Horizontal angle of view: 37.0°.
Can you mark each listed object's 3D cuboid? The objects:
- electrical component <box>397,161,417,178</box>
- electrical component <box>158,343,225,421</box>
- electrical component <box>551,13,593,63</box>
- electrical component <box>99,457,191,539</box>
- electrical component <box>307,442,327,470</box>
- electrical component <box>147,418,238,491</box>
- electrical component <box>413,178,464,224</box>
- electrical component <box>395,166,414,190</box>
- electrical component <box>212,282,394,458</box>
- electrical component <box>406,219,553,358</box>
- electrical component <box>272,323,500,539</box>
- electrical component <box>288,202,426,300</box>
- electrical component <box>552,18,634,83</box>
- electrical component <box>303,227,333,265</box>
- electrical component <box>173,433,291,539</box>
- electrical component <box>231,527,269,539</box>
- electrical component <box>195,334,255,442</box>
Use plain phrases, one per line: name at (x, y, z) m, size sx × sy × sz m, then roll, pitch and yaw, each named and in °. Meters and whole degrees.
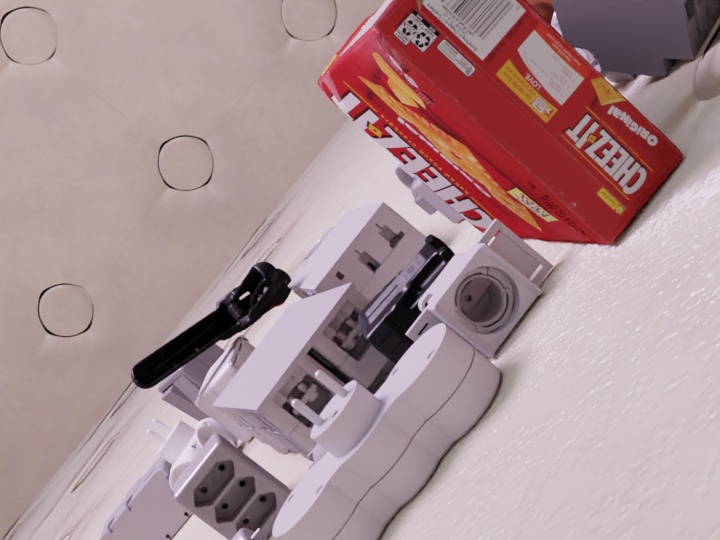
electrical component at (0.068, -0.090, 0.951) m, size 0.048 × 0.055 × 0.066 m, roll -51°, pitch 9°, yaw 1°
electrical component at (-0.163, 0.117, 1.115) m, size 0.062 × 0.096 × 0.061 m, roll -40°, pitch 15°, yaw 47°
electrical component at (0.189, -0.224, 0.797) m, size 0.138 × 0.074 × 0.052 m, roll -50°, pitch -35°, yaw 5°
electrical component at (-0.191, 0.222, 0.986) m, size 0.089 × 0.050 × 0.055 m, roll -50°, pitch 10°, yaw 2°
electrical component at (-0.005, 0.101, 0.607) m, size 0.046 × 0.040 × 0.040 m, roll -50°, pitch 7°, yaw 46°
electrical component at (-0.154, 0.160, 0.962) m, size 0.044 × 0.079 × 0.077 m, roll -53°, pitch 7°, yaw 21°
electrical component at (0.090, -0.084, 0.848) m, size 0.065 × 0.047 × 0.077 m, roll -55°, pitch 10°, yaw -25°
electrical component at (0.068, -0.112, 1.074) m, size 0.077 × 0.044 × 0.079 m, roll -54°, pitch 10°, yaw -18°
electrical component at (-0.039, 0.077, 0.794) m, size 0.105 × 0.060 × 0.186 m, roll -53°, pitch 9°, yaw -15°
electrical component at (0.064, 0.016, 0.600) m, size 0.081 × 0.042 × 0.064 m, roll -51°, pitch 5°, yaw -6°
electrical component at (0.000, 0.081, 0.548) m, size 0.138 × 0.074 × 0.052 m, roll -51°, pitch 9°, yaw 1°
electrical component at (0.000, 0.000, 0.904) m, size 0.089 × 0.062 × 0.150 m, roll -52°, pitch 9°, yaw -7°
electrical component at (0.171, -0.167, 0.735) m, size 0.081 × 0.064 × 0.042 m, roll -51°, pitch 10°, yaw 0°
electrical component at (-0.027, -0.011, 1.125) m, size 0.055 × 0.047 × 0.055 m, roll -49°, pitch 9°, yaw 11°
electrical component at (-0.088, 0.148, 0.733) m, size 0.047 × 0.066 × 0.077 m, roll -52°, pitch 9°, yaw -6°
electrical component at (-0.071, 0.181, 0.600) m, size 0.078 × 0.040 × 0.040 m, roll -51°, pitch 9°, yaw -2°
electrical component at (-0.111, 0.114, 0.991) m, size 0.061 × 0.062 × 0.096 m, roll -49°, pitch 9°, yaw 12°
